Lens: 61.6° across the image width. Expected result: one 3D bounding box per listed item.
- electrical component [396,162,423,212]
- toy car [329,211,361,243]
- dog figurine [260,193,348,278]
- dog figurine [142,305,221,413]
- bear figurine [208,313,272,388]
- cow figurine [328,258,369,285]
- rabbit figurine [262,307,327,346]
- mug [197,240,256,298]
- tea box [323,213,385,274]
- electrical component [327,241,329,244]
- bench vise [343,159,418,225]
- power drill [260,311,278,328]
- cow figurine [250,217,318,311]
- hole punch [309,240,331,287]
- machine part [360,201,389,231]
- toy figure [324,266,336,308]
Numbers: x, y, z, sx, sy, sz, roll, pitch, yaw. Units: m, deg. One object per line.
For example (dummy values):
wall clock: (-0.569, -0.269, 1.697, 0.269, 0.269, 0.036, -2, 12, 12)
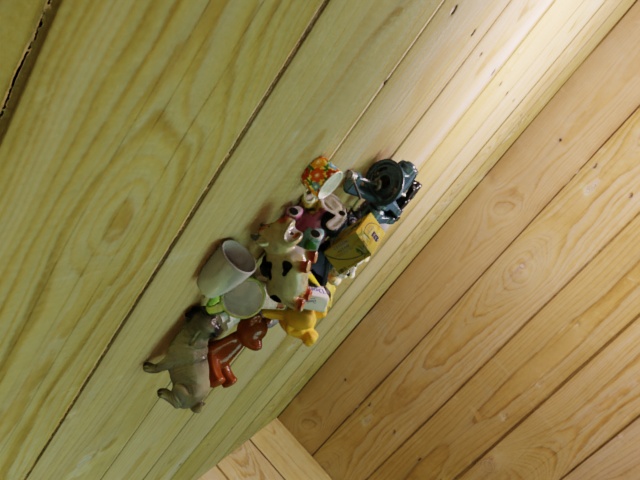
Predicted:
electrical component: (0.209, -0.150, 1.472, 0.058, 0.115, 0.134, -32, 161, -49)
toy car: (0.078, -0.013, 1.498, 0.103, 0.109, 0.161, -45, 171, 28)
dog figurine: (-0.046, 0.006, 1.213, 0.191, 0.108, 0.219, -35, 165, -42)
dog figurine: (-0.262, 0.255, 1.151, 0.190, 0.172, 0.121, -45, 177, 21)
bear figurine: (-0.204, 0.279, 1.381, 0.196, 0.132, 0.120, -29, 159, 3)
cow figurine: (0.086, 0.060, 1.565, 0.167, 0.068, 0.098, -45, 164, -30)
rabbit figurine: (-0.057, 0.184, 1.360, 0.122, 0.162, 0.173, -58, -178, -7)
mug: (-0.184, 0.059, 1.043, 0.107, 0.081, 0.109, -41, 180, 22)
tea box: (0.084, 0.005, 1.262, 0.098, 0.068, 0.169, -34, -176, 23)
electrical component: (0.079, -0.012, 1.595, 0.119, 0.048, 0.074, -46, 166, -2)
bench vise: (0.133, -0.120, 1.361, 0.240, 0.129, 0.223, 12, 133, -48)
power drill: (-0.104, 0.168, 1.510, 0.207, 0.086, 0.232, -58, 160, 22)
cow figurine: (-0.074, 0.041, 1.092, 0.085, 0.127, 0.194, -59, 158, -57)
hole punch: (-0.033, 0.044, 1.311, 0.092, 0.142, 0.115, 1, 117, -23)
machine part: (0.169, -0.070, 1.637, 0.079, 0.079, 0.243, -46, 164, -1)
toy figure: (0.011, 0.126, 1.620, 0.089, 0.082, 0.180, 75, 34, -58)
